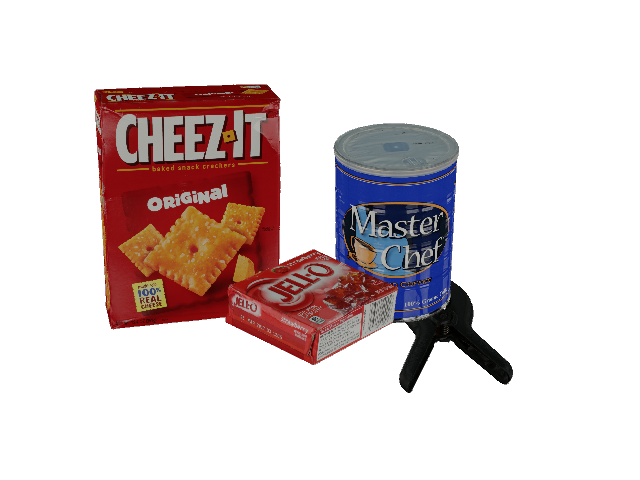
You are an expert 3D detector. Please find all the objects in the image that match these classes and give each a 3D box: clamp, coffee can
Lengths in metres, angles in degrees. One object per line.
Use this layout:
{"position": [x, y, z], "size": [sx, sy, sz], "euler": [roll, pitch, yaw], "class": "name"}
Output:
{"position": [0.144, 0.098, 1.169], "size": [0.120, 0.171, 0.039], "euler": [6, -44, -4], "class": "clamp"}
{"position": [0.063, -0.016, 0.905], "size": [0.103, 0.140, 0.103], "euler": [-1, 27, 0], "class": "coffee can"}

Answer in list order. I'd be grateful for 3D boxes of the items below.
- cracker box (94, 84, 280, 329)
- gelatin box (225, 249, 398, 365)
{"position": [-0.121, -0.032, 0.992], "size": [0.164, 0.214, 0.072], "euler": [-4, 20, -15], "class": "cracker box"}
{"position": [-0.005, 0.040, 0.685], "size": [0.073, 0.030, 0.089], "euler": [24, 29, 33], "class": "gelatin box"}
